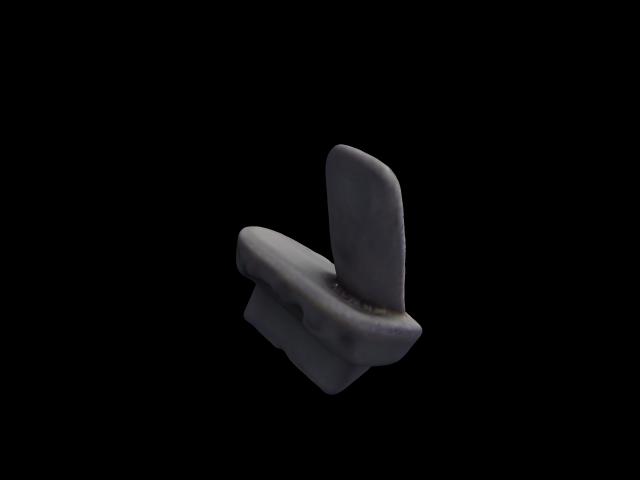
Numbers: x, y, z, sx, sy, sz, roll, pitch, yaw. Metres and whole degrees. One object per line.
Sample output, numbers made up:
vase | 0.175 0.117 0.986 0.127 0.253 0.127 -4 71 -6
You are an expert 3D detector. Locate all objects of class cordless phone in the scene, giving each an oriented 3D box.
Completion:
cordless phone | 0.004 0.001 0.400 0.147 0.185 0.094 30 49 31
